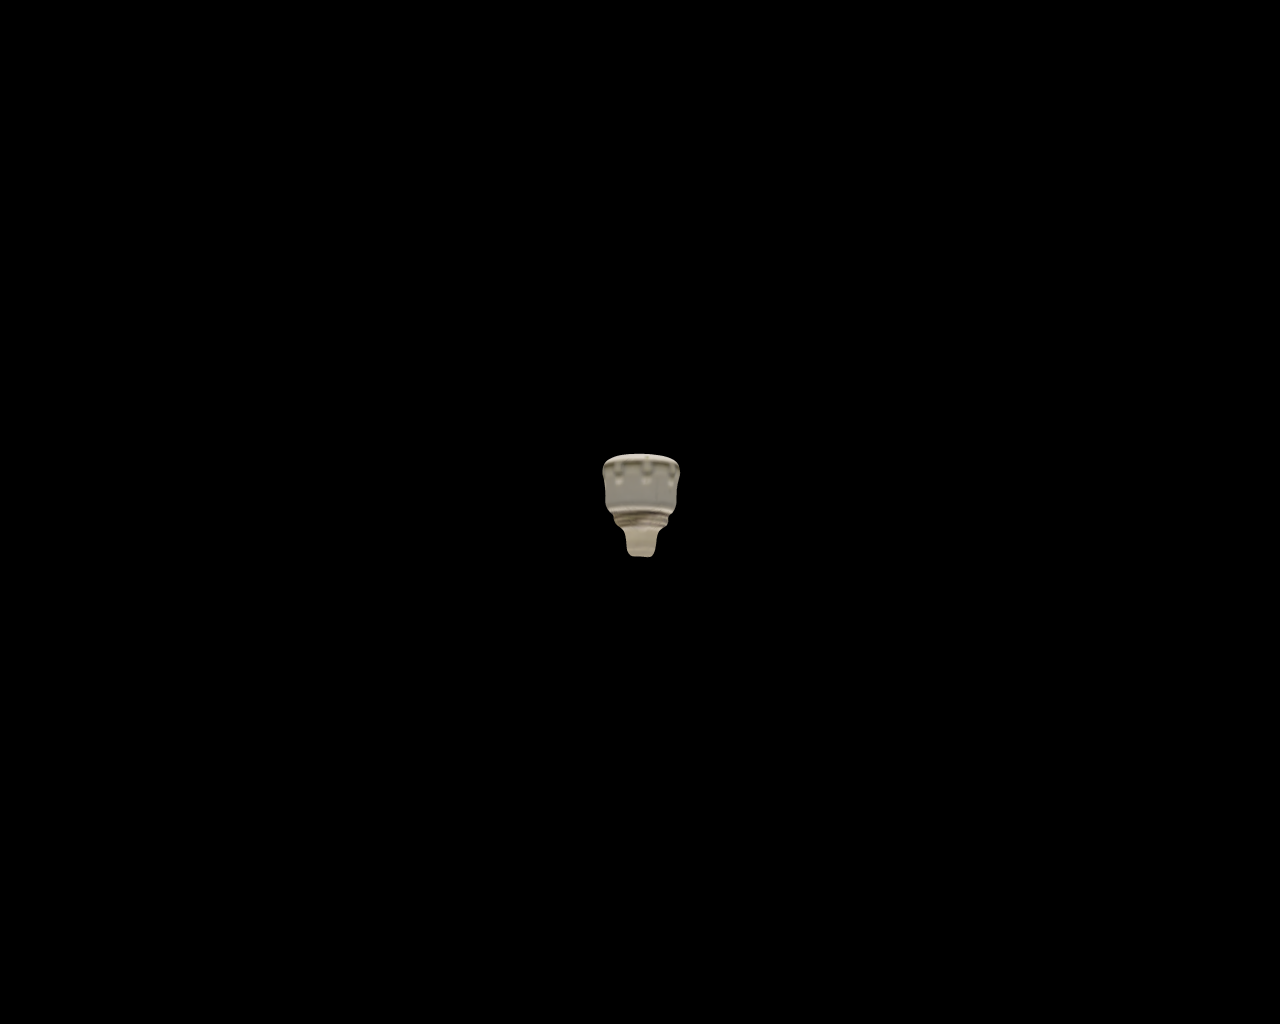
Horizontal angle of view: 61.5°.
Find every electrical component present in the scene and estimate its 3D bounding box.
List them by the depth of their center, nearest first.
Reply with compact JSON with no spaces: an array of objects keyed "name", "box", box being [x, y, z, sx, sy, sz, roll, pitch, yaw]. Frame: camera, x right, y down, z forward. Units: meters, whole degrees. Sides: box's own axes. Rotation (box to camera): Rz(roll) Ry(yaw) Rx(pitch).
[{"name":"electrical component","box":[0.001,-0.003,0.650,0.048,0.062,0.048,0,-7,0]}]
